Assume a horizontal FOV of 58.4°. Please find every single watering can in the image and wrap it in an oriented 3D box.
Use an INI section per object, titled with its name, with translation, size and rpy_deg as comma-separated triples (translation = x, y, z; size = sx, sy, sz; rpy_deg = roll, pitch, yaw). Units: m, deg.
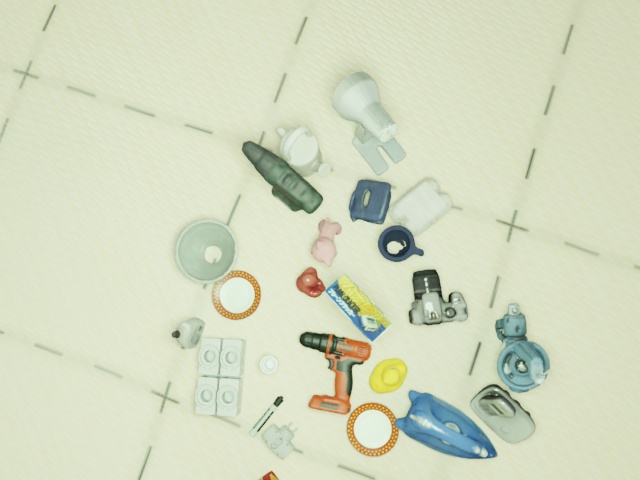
[watering can]
translation = -0.044, -0.227, 1.444
size = 0.172, 0.194, 0.101
rpy_deg = 21, 84, 7

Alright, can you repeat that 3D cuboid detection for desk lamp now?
[desk lamp]
translation = 0.129, -0.292, 1.430
size = 0.118, 0.213, 0.203
rpy_deg = -36, 81, -1

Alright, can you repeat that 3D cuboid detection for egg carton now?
[egg carton]
translation = 0.258, -0.082, 1.463
size = 0.150, 0.069, 0.107
rpy_deg = -40, 81, -2

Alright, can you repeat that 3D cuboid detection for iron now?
[iron]
translation = 0.311, 0.457, 1.344
size = 0.258, 0.141, 0.119
rpy_deg = 25, 84, 8

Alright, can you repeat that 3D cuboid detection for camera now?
[camera]
translation = 0.285, 0.140, 1.413
size = 0.143, 0.101, 0.137
rpy_deg = -8, 81, 3

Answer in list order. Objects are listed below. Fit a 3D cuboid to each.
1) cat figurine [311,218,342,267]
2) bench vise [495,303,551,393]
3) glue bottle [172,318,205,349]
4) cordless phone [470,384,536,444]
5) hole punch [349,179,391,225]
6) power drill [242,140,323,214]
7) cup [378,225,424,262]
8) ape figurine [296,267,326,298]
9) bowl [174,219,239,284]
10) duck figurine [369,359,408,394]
[cat figurine]
translation = 0.013, 0.005, 1.445
size = 0.067, 0.118, 0.128
rpy_deg = 8, 82, 6
[bench vise]
translation = 0.456, 0.257, 1.322
size = 0.121, 0.220, 0.207
rpy_deg = -24, 80, 1
[glue bottle]
translation = -0.331, 0.230, 1.411
size = 0.037, 0.173, 0.078
rpy_deg = 21, 84, 8
[cordless phone]
translation = 0.432, 0.408, 1.319
size = 0.147, 0.185, 0.094
rpy_deg = 41, 87, 9
[hole punch]
translation = 0.127, -0.097, 1.464
size = 0.101, 0.091, 0.109
rpy_deg = 13, 83, 6
[power drill]
translation = -0.088, -0.143, 1.428
size = 0.229, 0.208, 0.076
rpy_deg = 38, 86, 9
[cup]
translation = 0.203, 0.019, 1.439
size = 0.117, 0.095, 0.092
rpy_deg = 19, 84, 7
[ape figurine]
translation = -0.025, 0.106, 1.446
size = 0.076, 0.092, 0.078
rpy_deg = 4, 82, 5
[bowl]
translation = -0.286, 0.032, 1.486
size = 0.167, 0.075, 0.167
rpy_deg = -1, 82, 4
[duck figurine]
translation = 0.168, 0.336, 1.401
size = 0.104, 0.086, 0.077
rpy_deg = -35, 80, -1
